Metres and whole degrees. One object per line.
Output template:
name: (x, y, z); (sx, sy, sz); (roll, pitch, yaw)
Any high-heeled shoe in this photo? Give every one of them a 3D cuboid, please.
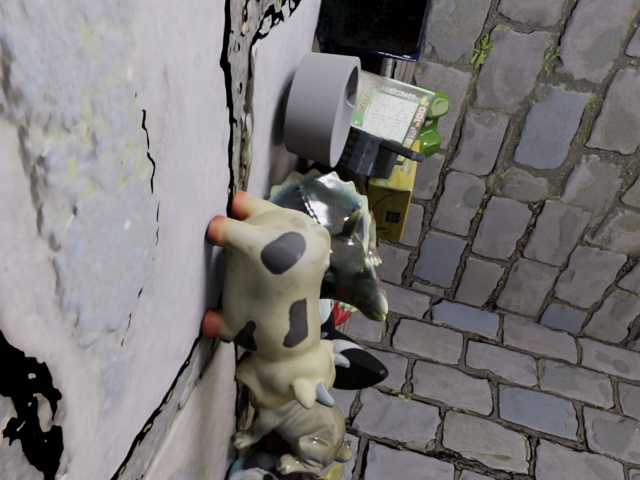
high-heeled shoe: (0.032, 0.131, 0.789); (0.145, 0.249, 0.086); (-45, 124, -32)

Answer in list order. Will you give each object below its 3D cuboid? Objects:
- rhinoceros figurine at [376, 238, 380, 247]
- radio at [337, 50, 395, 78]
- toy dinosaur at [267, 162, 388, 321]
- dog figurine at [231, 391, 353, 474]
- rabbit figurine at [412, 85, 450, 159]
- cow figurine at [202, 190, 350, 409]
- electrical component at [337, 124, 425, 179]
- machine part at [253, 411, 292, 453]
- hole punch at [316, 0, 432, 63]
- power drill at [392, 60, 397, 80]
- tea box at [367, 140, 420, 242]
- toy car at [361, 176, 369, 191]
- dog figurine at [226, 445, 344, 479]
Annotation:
rhinoceros figurine: (0.053, -0.017, 1.011); (0.073, 0.112, 0.190); (64, 26, -53)
radio: (0.060, -0.234, 0.725); (0.131, 0.073, 0.229); (-61, 166, -53)
toy dinosaur: (0.012, -0.031, 0.663); (0.405, 0.131, 0.191); (-81, 170, -60)
dog figurine: (-0.017, 0.191, 0.692); (0.121, 0.172, 0.190); (-83, -169, -64)
rabbit figurine: (0.112, -0.219, 0.926); (0.121, 0.170, 0.159); (100, -32, -46)
cow figurine: (-0.033, 0.066, 0.467); (0.085, 0.127, 0.194); (-55, 157, -60)
electrical component: (0.058, -0.098, 0.609); (0.075, 0.119, 0.047); (-4, 120, -55)
machine part: (-0.041, 0.252, 0.913); (0.201, 0.087, 0.201); (-43, 149, -76)
hole punch: (0.066, -0.254, 0.576); (0.092, 0.116, 0.142); (-38, 141, -66)
power drill: (0.109, -0.331, 0.876); (0.231, 0.086, 0.207); (83, 27, -66)
tea box: (0.113, -0.079, 0.867); (0.169, 0.068, 0.098); (83, 19, -65)
toy car: (0.045, -0.106, 0.868); (0.201, 0.074, 0.056); (43, 62, -81)
dog figurine: (-0.035, 0.375, 0.806); (0.108, 0.191, 0.219); (-34, 171, 13)
